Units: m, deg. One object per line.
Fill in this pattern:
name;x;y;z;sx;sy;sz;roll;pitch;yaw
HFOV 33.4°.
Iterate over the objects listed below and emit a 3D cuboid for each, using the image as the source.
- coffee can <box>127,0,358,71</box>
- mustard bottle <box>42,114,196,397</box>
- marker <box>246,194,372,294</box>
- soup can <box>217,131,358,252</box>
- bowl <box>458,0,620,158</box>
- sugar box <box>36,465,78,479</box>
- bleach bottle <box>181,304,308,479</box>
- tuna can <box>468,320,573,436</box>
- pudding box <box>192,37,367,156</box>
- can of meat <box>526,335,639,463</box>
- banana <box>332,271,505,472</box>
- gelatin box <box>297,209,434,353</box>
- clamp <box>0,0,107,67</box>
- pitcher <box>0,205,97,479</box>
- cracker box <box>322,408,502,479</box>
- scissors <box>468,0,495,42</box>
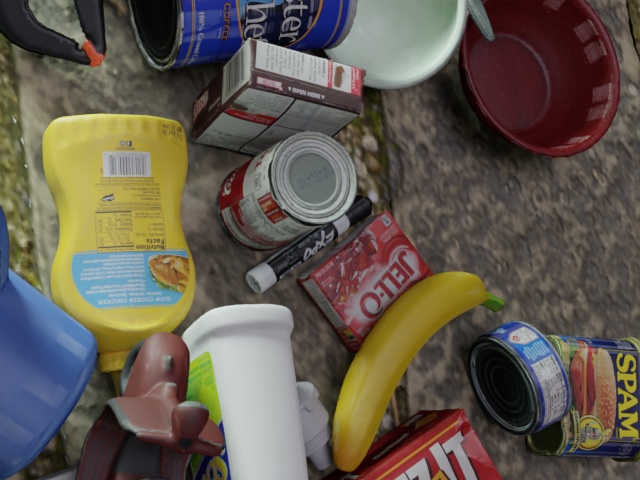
coffee can;-0.058;-0.182;0.774;0.140;0.103;0.103;-13;85;-27
mustard bottle;-0.134;0.013;0.724;0.096;0.058;0.191;-1;80;-27
marker;-0.005;0.001;0.809;0.121;0.020;0.020;-36;96;-27
soup can;-0.025;-0.033;0.760;0.068;0.102;0.068;5;78;-25
bowl;0.174;-0.142;0.904;0.161;0.055;0.162;5;78;-25
sugar box;-0.121;0.228;0.695;0.093;0.048;0.176;-15;83;-27
bleach bottle;-0.040;0.175;0.684;0.068;0.103;0.251;1;65;-29
tuna can;0.153;0.108;0.827;0.033;0.086;0.086;-21;89;-26
pudding box;-0.032;-0.095;0.764;0.089;0.114;0.039;10;71;-24
can of meat;0.216;0.128;0.870;0.083;0.058;0.102;6;77;-22
banana;0.066;0.081;0.785;0.197;0.037;0.069;-41;101;-26
gelatin box;0.039;0.031;0.818;0.089;0.030;0.073;-40;98;-26
clamp;-0.200;-0.196;0.727;0.171;0.039;0.120;41;101;-17
pitcher;-0.249;0.028;0.622;0.242;0.149;0.145;38;65;-18
cracker box;0.082;0.254;0.771;0.164;0.072;0.214;-30;92;-28
scissors;0.085;-0.246;0.873;0.096;0.016;0.202;5;59;-15
